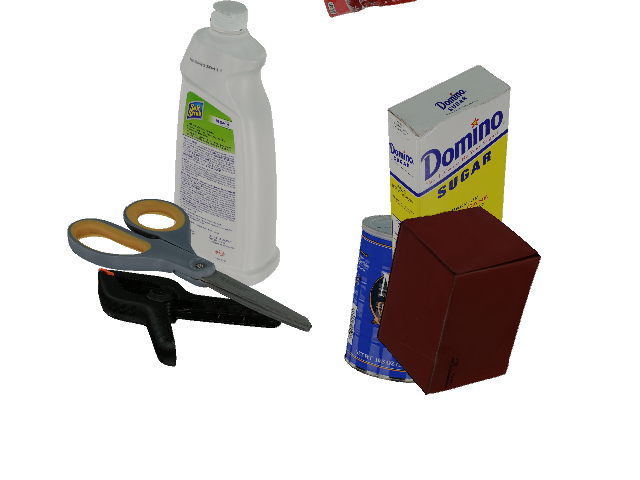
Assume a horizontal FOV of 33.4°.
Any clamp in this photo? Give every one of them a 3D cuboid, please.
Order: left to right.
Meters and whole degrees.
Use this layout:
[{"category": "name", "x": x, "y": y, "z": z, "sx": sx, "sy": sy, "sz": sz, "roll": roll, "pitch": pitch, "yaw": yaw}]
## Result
[{"category": "clamp", "x": -0.168, "y": 0.073, "z": 1.115, "sx": 0.210, "sy": 0.036, "sz": 0.164, "roll": 16, "pitch": 21, "yaw": 29}]

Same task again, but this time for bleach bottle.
[{"category": "bleach bottle", "x": -0.080, "y": -0.087, "z": 0.952, "sx": 0.103, "sy": 0.251, "sz": 0.068, "roll": 20, "pitch": 35, "yaw": 20}]

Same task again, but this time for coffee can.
[{"category": "coffee can", "x": 0.082, "y": 0.055, "z": 1.038, "sx": 0.103, "sy": 0.140, "sz": 0.103, "roll": 7, "pitch": 13, "yaw": -2}]

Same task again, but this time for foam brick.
[{"category": "foam brick", "x": 0.068, "y": 0.030, "z": 0.542, "sx": 0.052, "sy": 0.078, "sz": 0.051, "roll": -10, "pitch": 38, "yaw": -27}]

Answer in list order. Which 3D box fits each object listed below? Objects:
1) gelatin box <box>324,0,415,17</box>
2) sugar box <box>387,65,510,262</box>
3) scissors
[{"category": "gelatin box", "x": 0.029, "y": -0.190, "z": 0.699, "sx": 0.030, "sy": 0.073, "sz": 0.089, "roll": -35, "pitch": 24, "yaw": -33}, {"category": "sugar box", "x": 0.104, "y": -0.045, "z": 0.865, "sx": 0.093, "sy": 0.176, "sz": 0.048, "roll": -28, "pitch": 51, "yaw": -20}, {"category": "scissors", "x": -0.081, "y": 0.011, "z": 0.746, "sx": 0.202, "sy": 0.016, "sz": 0.096, "roll": 15, "pitch": 33, "yaw": 18}]
